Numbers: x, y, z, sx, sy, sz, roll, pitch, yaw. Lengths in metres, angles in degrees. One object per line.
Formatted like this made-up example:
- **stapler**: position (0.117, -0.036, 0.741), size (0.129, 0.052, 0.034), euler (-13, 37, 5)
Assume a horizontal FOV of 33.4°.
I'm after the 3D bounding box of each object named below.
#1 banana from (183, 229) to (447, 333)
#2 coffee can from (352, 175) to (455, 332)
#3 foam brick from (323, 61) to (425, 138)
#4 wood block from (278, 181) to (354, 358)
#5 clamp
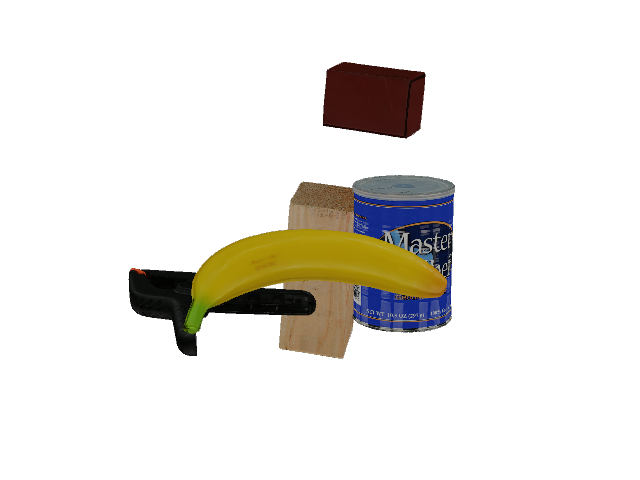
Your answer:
- **banana**: position (-0.009, 0.023, 0.755), size (0.197, 0.069, 0.037), euler (-8, -22, -19)
- **coffee can**: position (0.084, 0.011, 1.086), size (0.103, 0.140, 0.103), euler (0, 14, 0)
- **foam brick**: position (0.047, -0.123, 0.933), size (0.078, 0.051, 0.053), euler (11, 20, 18)
- **wood block**: position (0.002, 0.038, 1.401), size (0.090, 0.206, 0.090), euler (8, 23, 7)
- **clamp**: position (-0.133, 0.064, 1.070), size (0.210, 0.036, 0.164), euler (12, 20, 37)
